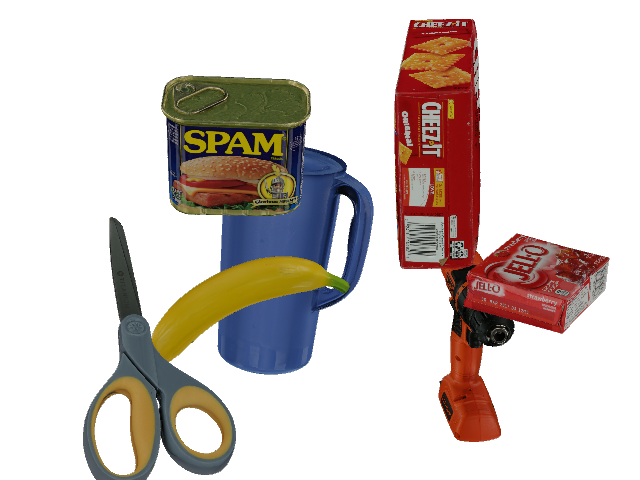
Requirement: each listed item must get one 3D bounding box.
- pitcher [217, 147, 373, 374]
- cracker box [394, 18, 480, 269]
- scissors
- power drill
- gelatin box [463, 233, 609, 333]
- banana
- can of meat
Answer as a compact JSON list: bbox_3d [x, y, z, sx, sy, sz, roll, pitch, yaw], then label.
[{"bbox_3d":[-0.041,0.022,1.174,0.144,0.243,0.149,-1,19,-22],"label":"pitcher"},{"bbox_3d":[0.110,-0.095,0.971,0.072,0.164,0.213,0,27,9],"label":"cracker box"},{"bbox_3d":[-0.096,0.066,0.653,0.096,0.201,0.016,12,-46,-12],"label":"scissors"},{"bbox_3d":[0.167,0.118,1.145,0.057,0.188,0.184,-1,24,-4],"label":"power drill"},{"bbox_3d":[0.153,0.028,0.751,0.073,0.030,0.089,16,27,30],"label":"gelatin box"},{"bbox_3d":[-0.076,0.056,0.937,0.198,0.069,0.037,-21,28,12],"label":"banana"},{"bbox_3d":[-0.060,-0.065,0.757,0.102,0.084,0.057,2,40,-3],"label":"can of meat"}]
